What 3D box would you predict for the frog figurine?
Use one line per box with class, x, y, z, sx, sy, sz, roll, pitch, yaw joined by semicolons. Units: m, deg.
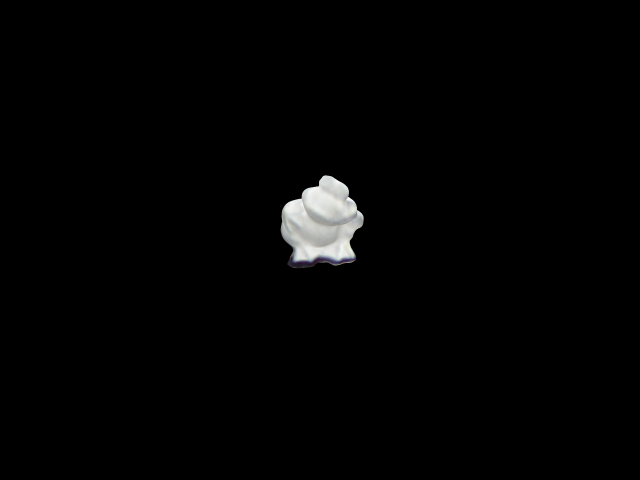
frog figurine;0.003;-0.043;0.850;0.137;0.156;0.125;8;33;13
